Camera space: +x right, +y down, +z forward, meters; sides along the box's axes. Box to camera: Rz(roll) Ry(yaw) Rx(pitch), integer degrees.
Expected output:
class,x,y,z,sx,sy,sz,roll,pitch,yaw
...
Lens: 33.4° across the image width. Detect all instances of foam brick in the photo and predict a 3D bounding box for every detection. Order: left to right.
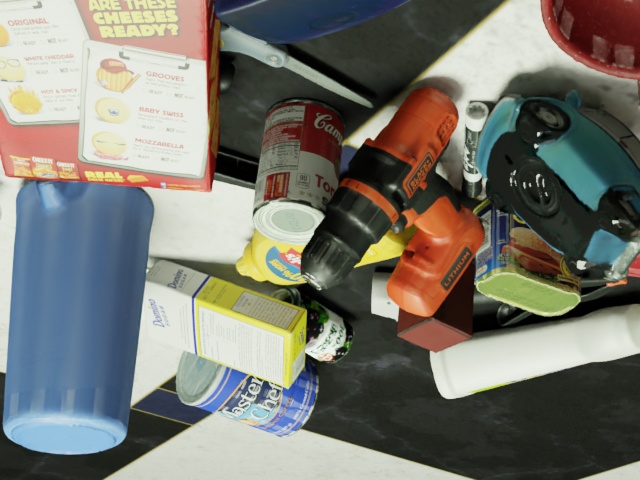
class,x,y,z,sx,sy,sz,roll,pitch,yaw
foam brick,0.109,0.056,1.002,0.053,0.078,0.051,25,146,-26

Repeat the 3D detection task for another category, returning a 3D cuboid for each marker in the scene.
class,x,y,z,sx,sy,sz,roll,pitch,yaw
marker,0.130,-0.073,0.902,0.020,0.020,0.121,2,150,7

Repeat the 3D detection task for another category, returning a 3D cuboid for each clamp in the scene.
class,x,y,z,sx,sy,sz,roll,pitch,yaw
clamp,-0.142,-0.080,0.922,0.210,0.036,0.164,-8,147,17
clamp,0.218,0.048,1.070,0.172,0.039,0.120,-25,156,39

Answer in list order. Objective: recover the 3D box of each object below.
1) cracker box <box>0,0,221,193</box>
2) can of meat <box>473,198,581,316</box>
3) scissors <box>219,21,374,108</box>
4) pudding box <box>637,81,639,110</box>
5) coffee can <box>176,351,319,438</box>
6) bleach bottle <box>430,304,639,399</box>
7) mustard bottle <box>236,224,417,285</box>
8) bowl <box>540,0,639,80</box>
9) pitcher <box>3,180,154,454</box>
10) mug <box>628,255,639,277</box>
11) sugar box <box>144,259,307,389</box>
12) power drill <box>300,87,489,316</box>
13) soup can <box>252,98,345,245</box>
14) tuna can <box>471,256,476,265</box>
class,x,y,z,sx,sy,sz,roll,pitch,yaw
cracker box,-0.155,-0.130,0.763,0.164,0.072,0.214,5,142,-1
can of meat,0.190,0.014,0.977,0.102,0.084,0.058,19,148,-21
scissors,-0.034,-0.153,0.796,0.201,0.016,0.096,15,149,-15
pudding box,0.304,-0.113,0.779,0.113,0.039,0.090,17,148,-19
coffee can,-0.086,0.168,1.279,0.140,0.103,0.103,26,145,-31
bleach bottle,0.251,0.113,1.141,0.251,0.068,0.102,-17,173,32
mustard bottle,-0.007,0.002,1.019,0.192,0.058,0.096,-19,147,37
bowl,0.221,-0.172,0.675,0.162,0.055,0.162,5,151,3
pitcher,-0.223,0.073,1.000,0.149,0.243,0.145,15,149,-29
mug,0.265,-0.011,0.929,0.081,0.093,0.117,7,-179,-12
sugar box,-0.102,0.088,1.134,0.176,0.048,0.093,21,135,18
power drill,0.067,-0.008,0.880,0.057,0.184,0.187,30,166,31
soup can,-0.017,-0.056,0.876,0.068,0.102,0.068,5,150,3
tuna can,0.126,0.012,1.036,0.086,0.033,0.086,5,150,3
